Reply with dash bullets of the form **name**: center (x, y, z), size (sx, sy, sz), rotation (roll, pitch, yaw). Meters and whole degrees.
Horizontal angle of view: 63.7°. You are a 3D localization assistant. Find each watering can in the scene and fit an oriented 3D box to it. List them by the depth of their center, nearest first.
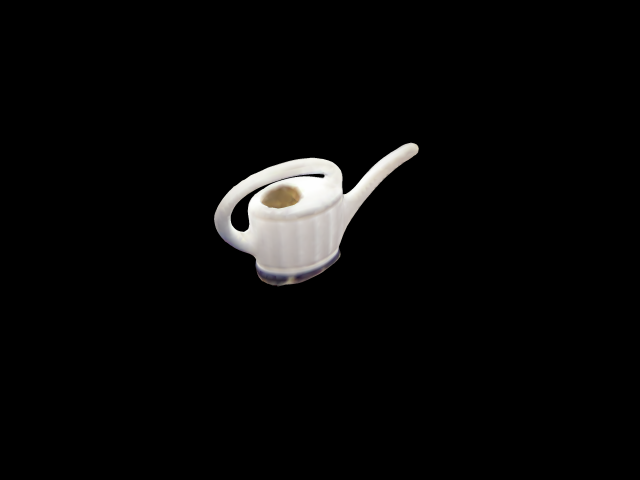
- **watering can**: center (0.003, -0.043, 0.850), size (0.349, 0.219, 0.106), rotation (-15, 44, -16)
